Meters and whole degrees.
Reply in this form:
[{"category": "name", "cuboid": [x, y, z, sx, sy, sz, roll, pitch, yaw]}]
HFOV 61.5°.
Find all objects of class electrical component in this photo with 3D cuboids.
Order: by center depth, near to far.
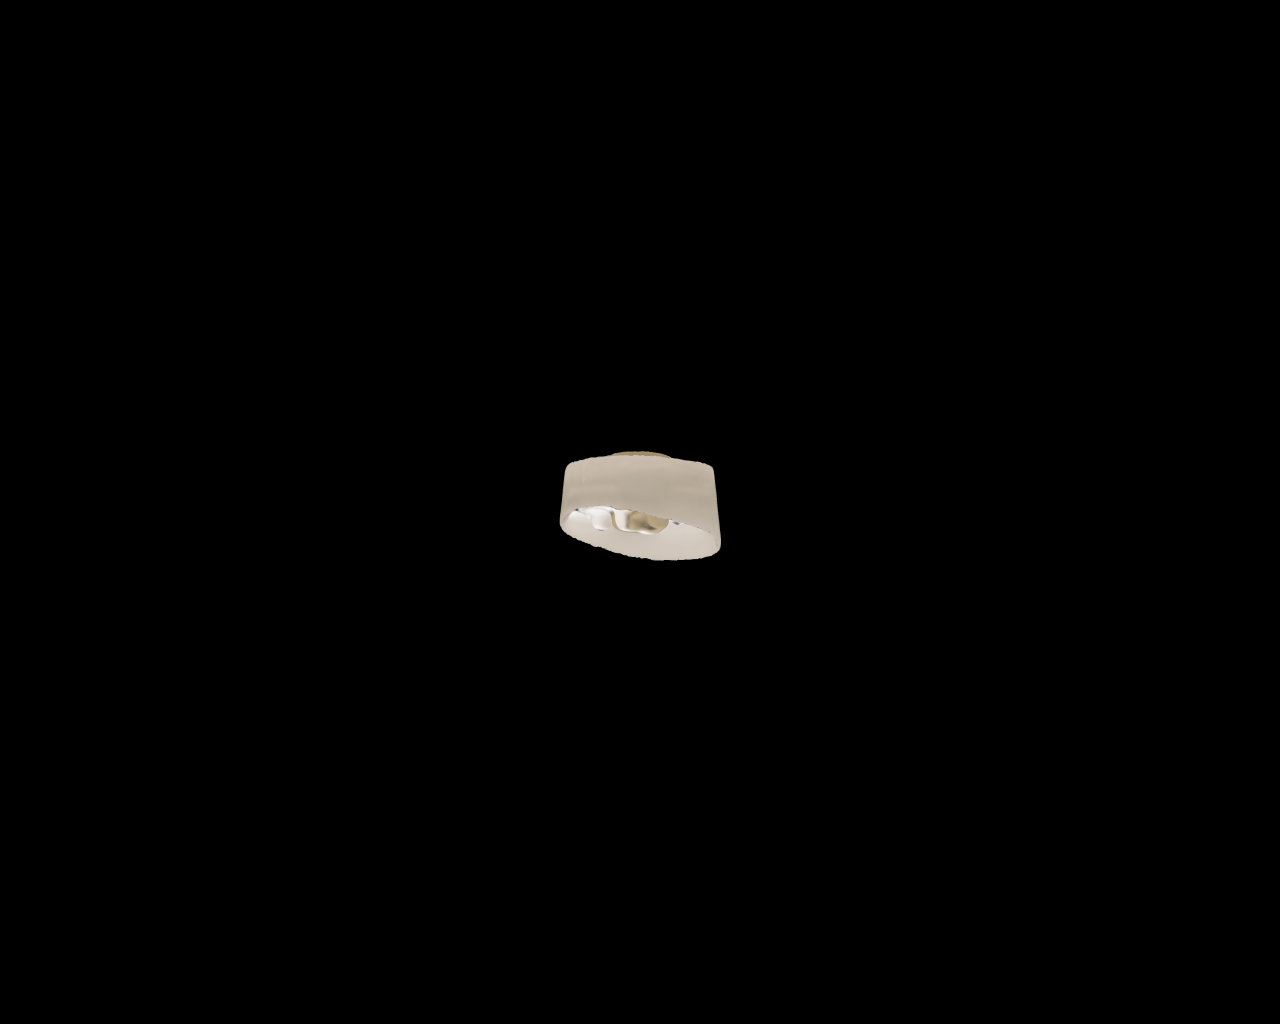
[{"category": "electrical component", "cuboid": [0.001, -0.003, 0.650, 0.099, 0.064, 0.099, 0, -7, 0]}]
